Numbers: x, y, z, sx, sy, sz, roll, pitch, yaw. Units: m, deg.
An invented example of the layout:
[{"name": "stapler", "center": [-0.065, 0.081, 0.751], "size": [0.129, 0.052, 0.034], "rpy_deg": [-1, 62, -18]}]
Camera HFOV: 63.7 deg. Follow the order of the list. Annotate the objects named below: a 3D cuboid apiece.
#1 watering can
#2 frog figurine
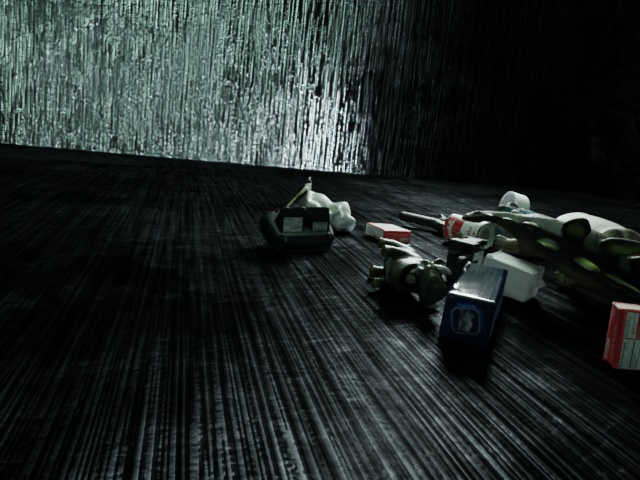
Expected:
[{"name": "watering can", "center": [0.634, 0.013, 1.134], "size": [0.346, 0.103, 0.227], "rpy_deg": [16, 13, -17]}, {"name": "frog figurine", "center": [0.004, -0.063, 1.252], "size": [0.159, 0.123, 0.138], "rpy_deg": [41, -3, -9]}]
